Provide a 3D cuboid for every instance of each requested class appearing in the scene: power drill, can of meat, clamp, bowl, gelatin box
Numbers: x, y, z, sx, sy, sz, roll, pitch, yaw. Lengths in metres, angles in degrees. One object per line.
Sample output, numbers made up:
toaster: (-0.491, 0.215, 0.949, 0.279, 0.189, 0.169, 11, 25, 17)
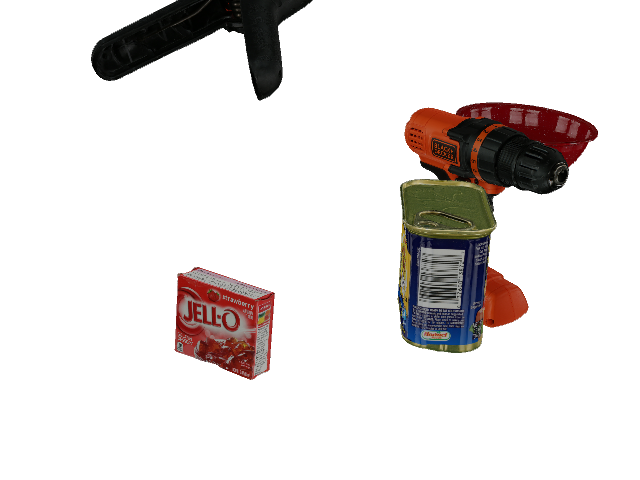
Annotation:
power drill: (0.151, -0.019, 0.974, 0.057, 0.188, 0.185, -18, 28, -29)
can of meat: (0.079, 0.015, 0.696, 0.057, 0.084, 0.102, 2, 20, 2)
clamp: (-0.042, -0.139, 0.638, 0.120, 0.039, 0.171, 22, 54, 25)
bowl: (0.232, -0.111, 1.225, 0.162, 0.055, 0.162, 5, 23, -2)
gelatin box: (-0.084, 0.070, 0.914, 0.089, 0.073, 0.030, 16, 22, 30)
